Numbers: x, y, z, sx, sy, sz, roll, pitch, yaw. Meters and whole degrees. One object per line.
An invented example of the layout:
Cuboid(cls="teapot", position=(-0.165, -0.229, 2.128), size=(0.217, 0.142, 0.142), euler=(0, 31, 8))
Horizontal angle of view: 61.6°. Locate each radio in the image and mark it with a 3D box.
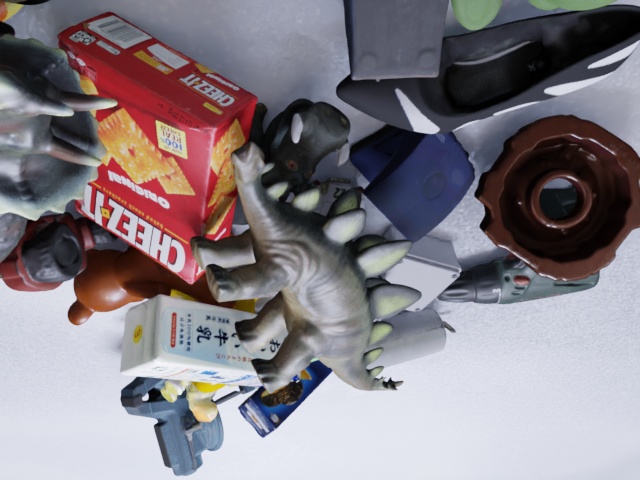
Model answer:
Cuboid(cls="radio", position=(0.050, -0.232, 0.363), size=(0.073, 0.131, 0.229), euler=(-4, 140, 2))

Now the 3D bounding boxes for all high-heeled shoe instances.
Cuboid(cls="high-heeled shoe", position=(0.148, -0.153, 0.467), size=(0.249, 0.086, 0.145), euler=(-12, 180, -16))

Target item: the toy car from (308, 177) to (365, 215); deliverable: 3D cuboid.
Cuboid(cls="toy car", position=(-0.001, -0.002, 0.689), size=(0.073, 0.056, 0.201), euler=(7, 139, -14))

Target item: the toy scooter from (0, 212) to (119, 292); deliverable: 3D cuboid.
Cuboid(cls="toy scooter", position=(-0.316, 0.011, 0.593), size=(0.135, 0.184, 0.075), euler=(-9, 103, 3))

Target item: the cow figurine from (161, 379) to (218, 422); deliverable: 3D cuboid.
Cuboid(cls="cow figurine", position=(-0.208, 0.200, 0.837), size=(0.167, 0.098, 0.068), euler=(47, 139, -7))

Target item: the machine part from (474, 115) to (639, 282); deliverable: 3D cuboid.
Cuboid(cls="machine part", position=(0.263, -0.047, 0.595), size=(0.179, 0.056, 0.179), euler=(1, 99, 6))

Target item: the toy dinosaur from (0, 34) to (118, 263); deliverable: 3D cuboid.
Cuboid(cls="toy dinosaur", position=(-0.305, -0.027, 0.433), size=(0.192, 0.131, 0.405), euler=(20, 135, -32))

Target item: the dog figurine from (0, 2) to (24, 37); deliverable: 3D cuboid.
Cuboid(cls="dog figurine", position=(-0.329, -0.135, 0.462), size=(0.219, 0.108, 0.191), euler=(-18, 138, 11))

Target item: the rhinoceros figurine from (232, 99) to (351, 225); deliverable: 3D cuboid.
Cuboid(cls="rhinoceros figurine", position=(-0.047, -0.081, 0.550), size=(0.073, 0.112, 0.190), euler=(28, 138, -30))

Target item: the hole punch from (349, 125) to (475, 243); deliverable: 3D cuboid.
Cuboid(cls="hole punch", position=(0.108, -0.071, 0.597), size=(0.116, 0.092, 0.142), euler=(-31, 130, 22))

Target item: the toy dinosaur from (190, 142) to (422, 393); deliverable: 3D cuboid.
Cuboid(cls="toy dinosaur", position=(0.007, 0.071, 0.570), size=(0.199, 0.105, 0.470), euler=(-27, 138, -8))

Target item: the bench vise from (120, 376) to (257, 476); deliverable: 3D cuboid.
Cuboid(cls="bench vise", position=(-0.207, 0.264, 0.920), size=(0.240, 0.223, 0.129), euler=(-15, 165, -41))

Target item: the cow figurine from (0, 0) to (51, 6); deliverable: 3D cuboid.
Cuboid(cls="cow figurine", position=(-0.166, -0.222, 0.376), size=(0.195, 0.127, 0.085), euler=(-9, 100, 26))

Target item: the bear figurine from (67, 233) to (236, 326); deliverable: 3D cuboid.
Cuboid(cls="bear figurine", position=(-0.215, 0.047, 0.679), size=(0.196, 0.120, 0.131), euler=(-28, 139, 27))

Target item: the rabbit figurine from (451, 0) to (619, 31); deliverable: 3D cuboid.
Cuboid(cls="rabbit figurine", position=(0.154, -0.237, 0.385), size=(0.170, 0.121, 0.159), euler=(4, 163, -32))

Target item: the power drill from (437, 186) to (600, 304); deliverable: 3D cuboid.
Cuboid(cls="power drill", position=(0.283, 0.019, 0.728), size=(0.232, 0.086, 0.207), euler=(-2, 136, -5))

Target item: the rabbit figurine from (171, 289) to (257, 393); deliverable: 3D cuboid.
Cuboid(cls="rabbit figurine", position=(-0.147, 0.136, 0.780), size=(0.162, 0.122, 0.173), euler=(-15, 118, -44))

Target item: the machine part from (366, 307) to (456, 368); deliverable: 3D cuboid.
Cuboid(cls="machine part", position=(0.108, 0.156, 0.834), size=(0.243, 0.079, 0.079), euler=(-9, 145, -28))

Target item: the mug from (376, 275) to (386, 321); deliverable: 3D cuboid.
Cuboid(cls="mug", position=(0.045, 0.088, 0.702), size=(0.107, 0.081, 0.109), euler=(-31, 123, 16))

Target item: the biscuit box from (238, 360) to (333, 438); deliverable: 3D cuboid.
Cuboid(cls="biscuit box", position=(-0.032, 0.215, 0.846), size=(0.063, 0.203, 0.059), euler=(47, 139, 7))
